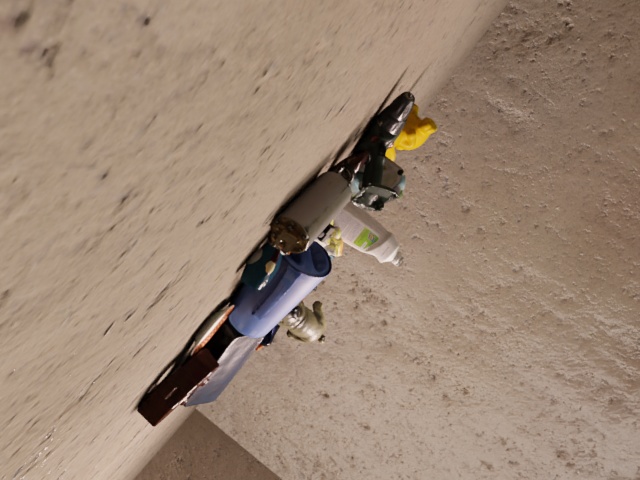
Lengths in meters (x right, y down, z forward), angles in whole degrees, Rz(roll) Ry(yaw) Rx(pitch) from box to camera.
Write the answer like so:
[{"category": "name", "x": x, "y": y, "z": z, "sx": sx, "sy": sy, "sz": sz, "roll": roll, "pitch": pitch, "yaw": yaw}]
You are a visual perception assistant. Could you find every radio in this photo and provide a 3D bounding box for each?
[{"category": "radio", "x": -0.238, "y": 0.277, "z": 1.242, "sx": 0.229, "sy": 0.073, "sz": 0.131, "roll": -54, "pitch": 154, "yaw": 12}]

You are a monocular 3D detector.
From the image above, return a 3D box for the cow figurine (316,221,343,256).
[{"category": "cow figurine", "x": -0.003, "y": -0.002, "z": 1.235, "sx": 0.167, "sy": 0.098, "sz": 0.068, "roll": 52, "pitch": 44, "yaw": -65}]

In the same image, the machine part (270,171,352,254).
[{"category": "machine part", "x": -0.013, "y": -0.053, "z": 0.968, "sx": 0.243, "sy": 0.079, "sz": 0.079, "roll": -50, "pitch": 177, "yaw": -42}]

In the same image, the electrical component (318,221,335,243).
[{"category": "electrical component", "x": -0.012, "y": -0.037, "z": 1.074, "sx": 0.078, "sy": 0.102, "sz": 0.045, "roll": -11, "pitch": 139, "yaw": -49}]

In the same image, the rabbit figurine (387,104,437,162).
[{"category": "rabbit figurine", "x": 0.203, "y": -0.287, "z": 1.445, "sx": 0.162, "sy": 0.122, "sz": 0.173, "roll": -42, "pitch": 170, "yaw": 36}]

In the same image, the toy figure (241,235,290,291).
[{"category": "toy figure", "x": -0.084, "y": 0.022, "z": 0.987, "sx": 0.154, "sy": 0.064, "sz": 0.057, "roll": -55, "pitch": 143, "yaw": -12}]

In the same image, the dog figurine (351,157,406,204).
[{"category": "dog figurine", "x": 0.137, "y": -0.139, "z": 1.406, "sx": 0.108, "sy": 0.192, "sz": 0.219, "roll": -58, "pitch": 163, "yaw": -9}]

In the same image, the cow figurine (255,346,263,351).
[{"category": "cow figurine", "x": -0.220, "y": 0.273, "z": 1.617, "sx": 0.195, "sy": 0.127, "sz": 0.085, "roll": -24, "pitch": 155, "yaw": -53}]

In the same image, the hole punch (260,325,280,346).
[{"category": "hole punch", "x": -0.172, "y": 0.223, "z": 1.533, "sx": 0.116, "sy": 0.142, "sz": 0.092, "roll": -64, "pitch": 163, "yaw": -50}]

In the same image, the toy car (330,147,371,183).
[{"category": "toy car", "x": 0.037, "y": -0.123, "z": 1.126, "sx": 0.089, "sy": 0.053, "sz": 0.202, "roll": -46, "pitch": 179, "yaw": -39}]

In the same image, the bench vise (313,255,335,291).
[{"category": "bench vise", "x": -0.018, "y": 0.015, "z": 1.433, "sx": 0.223, "sy": 0.129, "sz": 0.240, "roll": 63, "pitch": 41, "yaw": -72}]

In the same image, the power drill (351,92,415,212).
[{"category": "power drill", "x": 0.128, "y": -0.178, "z": 1.150, "sx": 0.232, "sy": 0.086, "sz": 0.207, "roll": 137, "pitch": -40, "yaw": -58}]

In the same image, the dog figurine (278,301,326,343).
[{"category": "dog figurine", "x": -0.051, "y": 0.194, "z": 1.305, "sx": 0.121, "sy": 0.172, "sz": 0.190, "roll": -59, "pitch": 178, "yaw": -3}]

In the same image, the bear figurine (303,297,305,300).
[{"category": "bear figurine", "x": -0.116, "y": 0.128, "z": 1.566, "sx": 0.120, "sy": 0.132, "sz": 0.195, "roll": -21, "pitch": 149, "yaw": 10}]

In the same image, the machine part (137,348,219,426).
[{"category": "machine part", "x": -0.284, "y": 0.299, "z": 1.091, "sx": 0.179, "sy": 0.056, "sz": 0.179, "roll": -43, "pitch": 175, "yaw": -5}]
